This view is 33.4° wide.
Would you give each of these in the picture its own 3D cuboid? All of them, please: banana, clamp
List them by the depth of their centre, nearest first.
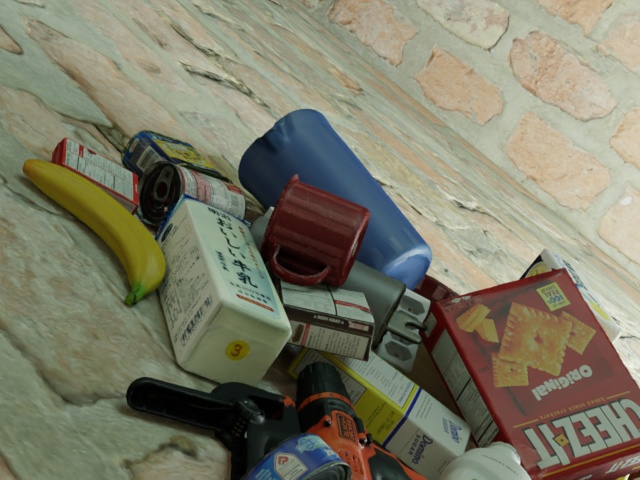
[{"bbox_3d":[-0.056,0.145,0.801,0.120,0.039,0.171,45,18,27],"label":"clamp"},{"bbox_3d":[-0.197,-0.013,0.976,0.198,0.037,0.069,44,17,28],"label":"banana"}]

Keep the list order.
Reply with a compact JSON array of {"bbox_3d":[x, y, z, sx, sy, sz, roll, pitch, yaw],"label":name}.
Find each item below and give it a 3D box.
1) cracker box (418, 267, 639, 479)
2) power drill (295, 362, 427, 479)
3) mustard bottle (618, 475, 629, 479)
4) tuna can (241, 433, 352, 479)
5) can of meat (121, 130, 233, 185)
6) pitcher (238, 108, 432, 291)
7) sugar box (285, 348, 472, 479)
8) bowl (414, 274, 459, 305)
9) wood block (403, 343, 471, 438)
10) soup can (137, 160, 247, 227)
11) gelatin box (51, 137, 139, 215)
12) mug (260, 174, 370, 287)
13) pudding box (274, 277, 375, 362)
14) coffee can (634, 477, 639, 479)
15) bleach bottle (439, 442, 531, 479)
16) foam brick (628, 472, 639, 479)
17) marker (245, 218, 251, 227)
[{"bbox_3d":[0.220,0.143,1.065,0.164,0.072,0.214,-12,57,-21],"label":"cracker box"},{"bbox_3d":[0.061,0.188,0.893,0.187,0.057,0.184,28,21,-16],"label":"power drill"},{"bbox_3d":[0.269,0.213,1.237,0.191,0.058,0.096,36,-7,5],"label":"mustard bottle"},{"bbox_3d":[-0.021,0.171,0.713,0.034,0.086,0.086,42,16,28],"label":"tuna can"},{"bbox_3d":[-0.162,-0.075,1.197,0.101,0.057,0.084,16,23,-52],"label":"can of meat"},{"bbox_3d":[0.024,-0.029,1.271,0.148,0.145,0.243,-15,54,-39],"label":"pitcher"},{"bbox_3d":[0.058,0.152,1.010,0.176,0.048,0.093,39,16,6],"label":"sugar box"},{"bbox_3d":[0.149,0.104,1.321,0.162,0.055,0.162,32,16,-11],"label":"bowl"},{"bbox_3d":[0.193,0.168,1.165,0.206,0.090,0.090,41,15,19],"label":"wood block"},{"bbox_3d":[-0.135,-0.039,1.125,0.102,0.068,0.069,17,24,-50],"label":"soup can"},{"bbox_3d":[-0.226,-0.059,1.066,0.089,0.030,0.073,29,18,-23],"label":"gelatin box"},{"bbox_3d":[-0.007,0.001,1.010,0.081,0.093,0.117,21,41,7],"label":"mug"},{"bbox_3d":[0.000,0.069,0.982,0.090,0.039,0.113,12,10,-6],"label":"pudding box"},{"bbox_3d":[0.349,0.309,1.053,0.103,0.103,0.140,34,16,-4],"label":"coffee can"},{"bbox_3d":[0.117,0.230,0.759,0.102,0.068,0.250,35,30,1],"label":"bleach bottle"},{"bbox_3d":[0.377,0.285,1.283,0.052,0.051,0.078,17,24,-44],"label":"foam brick"},{"bbox_3d":[-0.080,-0.012,1.252,0.121,0.020,0.020,30,17,-20],"label":"marker"}]
